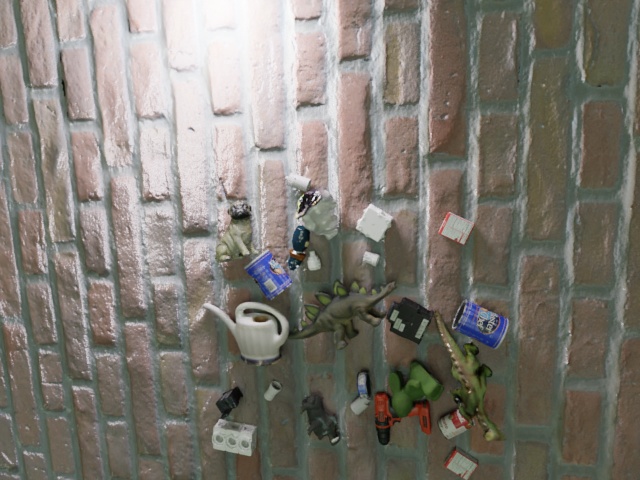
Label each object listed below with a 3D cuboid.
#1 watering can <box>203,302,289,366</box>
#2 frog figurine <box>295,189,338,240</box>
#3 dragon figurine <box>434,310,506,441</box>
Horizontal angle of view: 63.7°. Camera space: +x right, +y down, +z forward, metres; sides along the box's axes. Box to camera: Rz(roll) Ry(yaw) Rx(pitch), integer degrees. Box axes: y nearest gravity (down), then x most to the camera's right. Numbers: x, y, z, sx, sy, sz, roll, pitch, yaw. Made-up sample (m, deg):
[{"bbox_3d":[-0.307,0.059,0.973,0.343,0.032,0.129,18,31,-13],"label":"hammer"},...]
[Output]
[{"bbox_3d":[-0.254,0.320,1.794,0.347,0.105,0.222,1,103,27],"label":"watering can"},{"bbox_3d":[0.005,-0.084,1.666,0.137,0.124,0.157,-50,126,3],"label":"frog figurine"},{"bbox_3d":[0.443,0.433,1.574,0.121,0.246,0.409,-33,94,23],"label":"dragon figurine"}]
